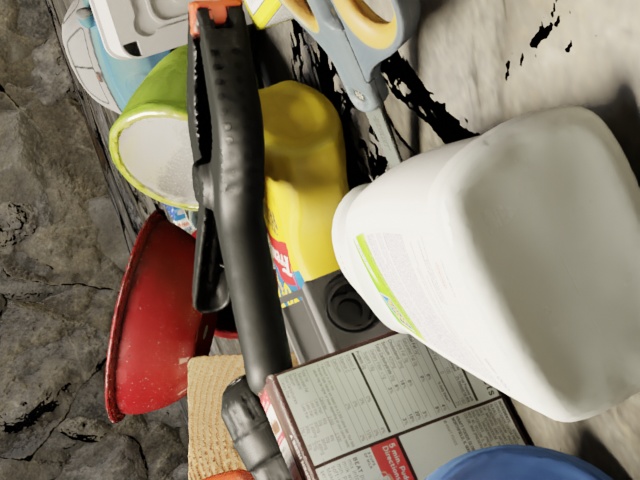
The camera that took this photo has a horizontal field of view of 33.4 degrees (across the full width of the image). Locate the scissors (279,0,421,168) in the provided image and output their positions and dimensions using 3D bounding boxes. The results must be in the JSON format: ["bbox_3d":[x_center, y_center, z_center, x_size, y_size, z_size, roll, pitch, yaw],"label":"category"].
[{"bbox_3d":[0.030,-0.070,0.471,0.096,0.016,0.201,24,156,49],"label":"scissors"}]

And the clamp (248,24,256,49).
[{"bbox_3d":[-0.076,-0.136,0.805,0.171,0.039,0.120,92,157,-47],"label":"clamp"}]

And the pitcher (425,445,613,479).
[{"bbox_3d":[0.082,0.213,0.489,0.149,0.144,0.243,51,155,40],"label":"pitcher"}]

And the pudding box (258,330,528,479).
[{"bbox_3d":[0.038,0.094,0.531,0.090,0.113,0.039,66,158,21],"label":"pudding box"}]

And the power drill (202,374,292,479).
[{"bbox_3d":[-0.021,0.155,0.578,0.184,0.057,0.187,59,-172,12],"label":"power drill"}]

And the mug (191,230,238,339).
[{"bbox_3d":[-0.081,0.020,0.957,0.081,0.093,0.117,-128,37,-65],"label":"mug"}]

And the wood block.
[{"bbox_3d":[-0.042,0.138,0.788,0.206,0.091,0.090,92,177,-79],"label":"wood block"}]

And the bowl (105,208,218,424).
[{"bbox_3d":[-0.110,0.061,0.791,0.162,0.055,0.162,13,-92,-87],"label":"bowl"}]

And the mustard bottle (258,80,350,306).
[{"bbox_3d":[-0.005,0.001,0.684,0.096,0.058,0.191,-126,20,-52],"label":"mustard bottle"}]

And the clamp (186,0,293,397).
[{"bbox_3d":[-0.048,-0.025,0.594,0.165,0.036,0.210,-134,40,-62],"label":"clamp"}]

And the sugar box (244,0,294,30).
[{"bbox_3d":[-0.010,-0.167,0.495,0.093,0.048,0.176,69,163,-3],"label":"sugar box"}]

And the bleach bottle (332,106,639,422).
[{"bbox_3d":[0.051,0.002,0.455,0.102,0.068,0.251,63,169,-10],"label":"bleach bottle"}]
